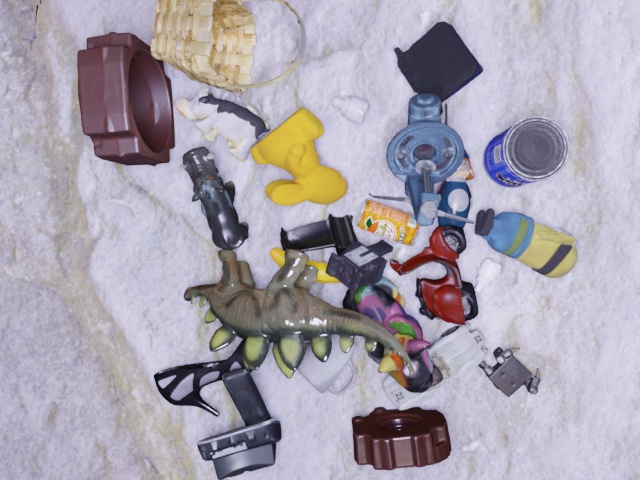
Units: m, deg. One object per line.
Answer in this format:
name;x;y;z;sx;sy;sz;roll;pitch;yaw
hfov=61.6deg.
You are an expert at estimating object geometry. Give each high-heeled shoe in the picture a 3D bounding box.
high-heeled shoe;-0.190;0.208;0.977;0.145;0.086;0.248;35;95;6

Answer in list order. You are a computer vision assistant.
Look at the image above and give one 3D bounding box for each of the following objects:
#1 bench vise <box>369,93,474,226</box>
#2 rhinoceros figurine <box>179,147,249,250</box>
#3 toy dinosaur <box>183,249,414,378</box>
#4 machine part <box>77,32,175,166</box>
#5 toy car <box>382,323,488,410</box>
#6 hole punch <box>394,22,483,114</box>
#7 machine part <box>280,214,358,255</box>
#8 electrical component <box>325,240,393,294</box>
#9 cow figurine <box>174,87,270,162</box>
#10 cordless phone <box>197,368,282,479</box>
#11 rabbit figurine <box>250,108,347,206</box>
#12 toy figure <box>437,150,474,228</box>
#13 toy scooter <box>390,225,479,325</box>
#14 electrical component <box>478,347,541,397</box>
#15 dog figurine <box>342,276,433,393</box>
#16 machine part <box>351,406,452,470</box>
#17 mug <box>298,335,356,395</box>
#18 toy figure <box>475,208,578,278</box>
bench vise;0.163;-0.102;0.862;0.129;0.241;0.223;7;134;-3
rhinoceros figurine;-0.191;-0.071;0.956;0.073;0.112;0.190;-19;98;7
toy dinosaur;-0.062;0.121;0.881;0.472;0.105;0.198;0;69;32
machine part;-0.325;-0.231;0.915;0.087;0.201;0.201;-2;92;7
toy car;0.205;0.226;0.961;0.202;0.056;0.073;-35;89;5
hole punch;0.212;-0.306;0.943;0.116;0.092;0.142;-35;92;33
machine part;-0.002;-0.003;0.965;0.139;0.039;0.084;-8;69;-6
electrical component;0.075;0.038;0.926;0.075;0.119;0.047;34;126;26
cow figurine;-0.178;-0.223;0.971;0.167;0.068;0.098;37;88;-1
cordless phone;-0.157;0.315;0.943;0.147;0.089;0.184;-17;114;4
rabbit figurine;-0.028;-0.125;0.943;0.162;0.122;0.173;-44;107;-3
toy figure;0.242;-0.097;0.952;0.064;0.058;0.154;5;90;-35
toy scooter;0.198;0.069;0.942;0.135;0.075;0.183;-12;102;10
electrical component;0.341;0.235;0.957;0.078;0.045;0.102;-40;88;3
dog figurine;0.115;0.151;0.886;0.108;0.219;0.191;-29;90;1
machine part;0.136;0.331;0.914;0.179;0.179;0.056;-7;89;4
mug;0.021;0.216;0.963;0.109;0.081;0.107;42;84;5
toy figure;0.357;0.004;0.934;0.180;0.082;0.089;18;112;-4
